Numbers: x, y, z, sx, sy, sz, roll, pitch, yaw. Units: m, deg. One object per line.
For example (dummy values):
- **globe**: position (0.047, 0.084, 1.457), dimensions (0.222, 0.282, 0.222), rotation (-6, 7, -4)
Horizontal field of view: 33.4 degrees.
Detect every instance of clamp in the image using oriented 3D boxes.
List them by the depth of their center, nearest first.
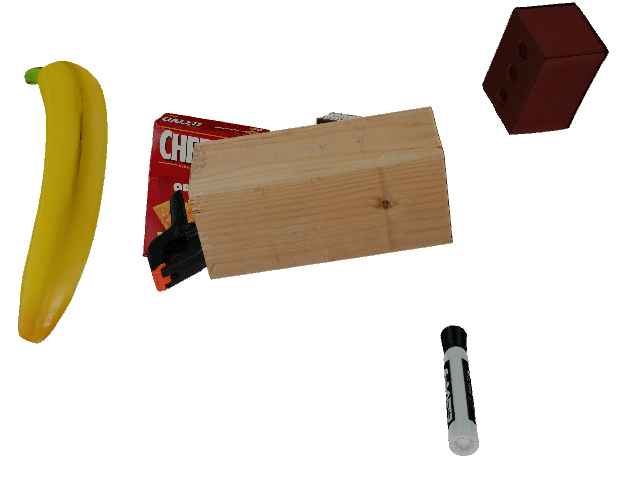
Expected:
- **clamp**: position (-0.140, -0.006, 1.239), dimensions (0.120, 0.039, 0.171), rotation (-6, 38, 20)

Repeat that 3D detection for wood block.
- **wood block**: position (0.000, -0.040, 0.902), dimensions (0.206, 0.091, 0.090), rotation (-8, 33, 3)

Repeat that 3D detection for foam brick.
- **foam brick**: position (0.155, -0.120, 0.748), dimensions (0.051, 0.053, 0.078), rotation (-10, -34, -19)

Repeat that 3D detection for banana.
- **banana**: position (-0.154, -0.038, 0.643), dimensions (0.037, 0.198, 0.070), rotation (14, -35, -31)

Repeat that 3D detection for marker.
- **marker**: position (0.093, 0.097, 0.723), dimensions (0.020, 0.020, 0.121), rotation (0, 32, 4)

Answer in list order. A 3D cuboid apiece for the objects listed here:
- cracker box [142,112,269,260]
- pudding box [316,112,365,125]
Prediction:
- **cracker box**: position (-0.172, -0.069, 1.594), dimensions (0.164, 0.214, 0.072), rotation (10, 20, 6)
- **pudding box**: position (0.050, -0.086, 1.149), dimensions (0.114, 0.090, 0.039), rotation (11, 25, 29)
